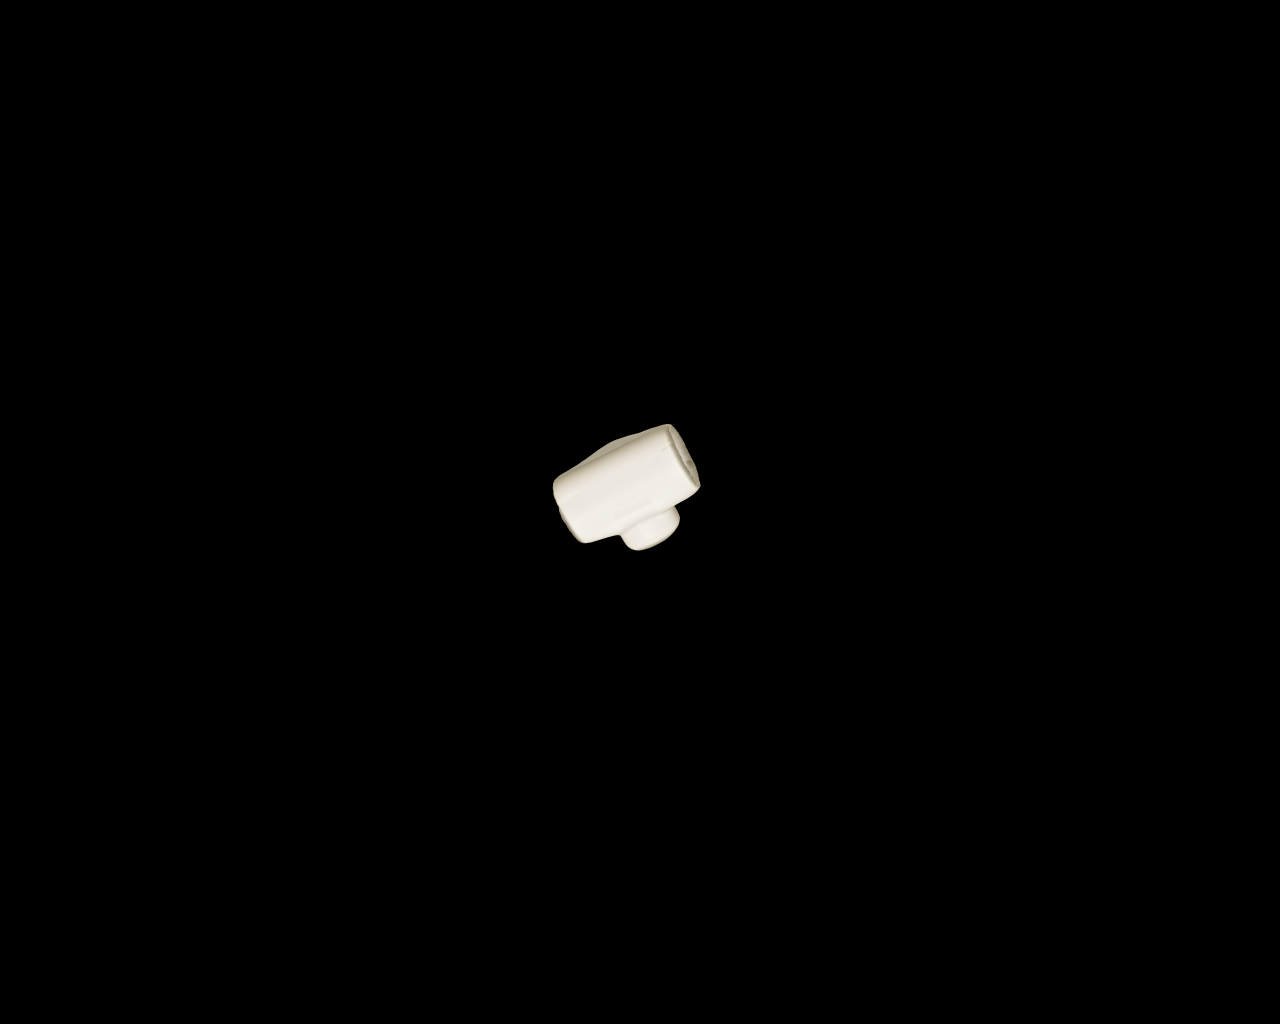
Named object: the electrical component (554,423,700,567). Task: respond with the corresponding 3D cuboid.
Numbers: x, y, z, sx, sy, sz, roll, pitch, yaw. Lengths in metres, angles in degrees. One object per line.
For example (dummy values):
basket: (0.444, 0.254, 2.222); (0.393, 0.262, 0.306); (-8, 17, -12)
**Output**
electrical component: (0.001, -0.003, 0.650); (0.077, 0.079, 0.043); (-26, 21, 11)
